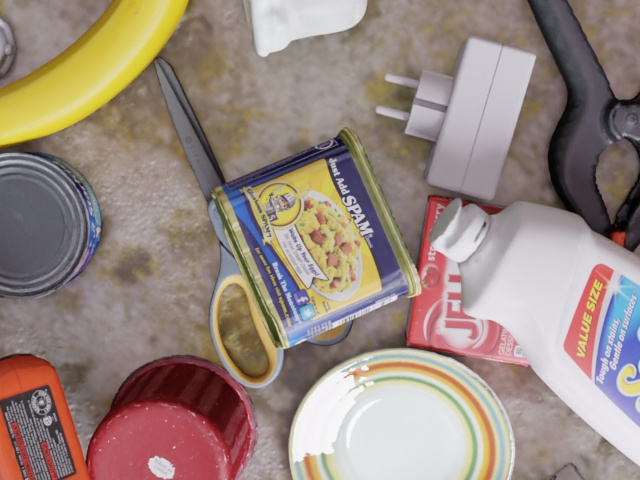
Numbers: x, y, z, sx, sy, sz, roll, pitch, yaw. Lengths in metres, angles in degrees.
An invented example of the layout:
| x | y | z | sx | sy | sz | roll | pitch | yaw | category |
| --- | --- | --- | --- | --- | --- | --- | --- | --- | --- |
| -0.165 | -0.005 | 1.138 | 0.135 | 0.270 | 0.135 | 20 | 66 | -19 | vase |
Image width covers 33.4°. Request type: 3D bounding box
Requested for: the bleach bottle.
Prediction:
| x | y | z | sx | sy | sz | roll | pitch | yaw | category |
| --- | --- | --- | --- | --- | --- | --- | --- | --- | --- |
| 0.163 | 0.064 | 0.581 | 0.250 | 0.068 | 0.102 | 33 | 94 | -10 | bleach bottle |

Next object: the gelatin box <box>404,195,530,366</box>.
| x | y | z | sx | sy | sz | roll | pitch | yaw | category |
| --- | --- | --- | --- | --- | --- | --- | --- | --- | --- |
| 0.091 | 0.023 | 0.617 | 0.073 | 0.030 | 0.089 | 9 | 97 | 2 | gelatin box |

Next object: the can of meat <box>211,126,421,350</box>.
| x | y | z | sx | sy | sz | roll | pitch | yaw | category |
| --- | --- | --- | --- | --- | --- | --- | --- | --- | --- |
| -0.004 | 0.001 | 0.592 | 0.084 | 0.057 | 0.102 | -23 | 88 | -9 | can of meat |

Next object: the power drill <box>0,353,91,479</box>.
| x | y | z | sx | sy | sz | roll | pitch | yaw | category |
| --- | --- | --- | --- | --- | --- | --- | --- | --- | --- |
| -0.211 | 0.149 | 0.599 | 0.188 | 0.057 | 0.184 | -18 | 90 | 32 | power drill |

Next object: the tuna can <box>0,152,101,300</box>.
| x | y | z | sx | sy | sz | roll | pitch | yaw | category |
| --- | --- | --- | --- | --- | --- | --- | --- | --- | --- |
| -0.173 | -0.009 | 0.626 | 0.086 | 0.033 | 0.086 | 0 | 97 | 3 | tuna can |

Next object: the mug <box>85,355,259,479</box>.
| x | y | z | sx | sy | sz | roll | pitch | yaw | category |
| --- | --- | --- | --- | --- | --- | --- | --- | --- | --- |
| -0.087 | 0.132 | 0.614 | 0.093 | 0.081 | 0.117 | 5 | 97 | 2 | mug |

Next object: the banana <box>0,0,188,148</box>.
| x | y | z | sx | sy | sz | roll | pitch | yaw | category |
| --- | --- | --- | --- | --- | --- | --- | --- | --- | --- |
| -0.129 | -0.116 | 0.605 | 0.069 | 0.037 | 0.198 | 36 | 103 | -19 | banana |

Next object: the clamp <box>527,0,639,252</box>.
| x | y | z | sx | sy | sz | roll | pitch | yaw | category |
| --- | --- | --- | --- | --- | --- | --- | --- | --- | --- |
| 0.180 | -0.074 | 0.597 | 0.120 | 0.039 | 0.171 | -4 | 103 | 8 | clamp |

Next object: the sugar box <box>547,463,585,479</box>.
| x | y | z | sx | sy | sz | roll | pitch | yaw | category |
| --- | --- | --- | --- | --- | --- | --- | --- | --- | --- |
| 0.106 | 0.221 | 0.633 | 0.176 | 0.048 | 0.093 | -34 | 94 | 3 | sugar box |

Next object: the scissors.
| x | y | z | sx | sy | sz | roll | pitch | yaw | category |
| --- | --- | --- | --- | --- | --- | --- | --- | --- | --- |
| -0.036 | -0.013 | 0.627 | 0.096 | 0.016 | 0.202 | -7 | 96 | 3 | scissors |
